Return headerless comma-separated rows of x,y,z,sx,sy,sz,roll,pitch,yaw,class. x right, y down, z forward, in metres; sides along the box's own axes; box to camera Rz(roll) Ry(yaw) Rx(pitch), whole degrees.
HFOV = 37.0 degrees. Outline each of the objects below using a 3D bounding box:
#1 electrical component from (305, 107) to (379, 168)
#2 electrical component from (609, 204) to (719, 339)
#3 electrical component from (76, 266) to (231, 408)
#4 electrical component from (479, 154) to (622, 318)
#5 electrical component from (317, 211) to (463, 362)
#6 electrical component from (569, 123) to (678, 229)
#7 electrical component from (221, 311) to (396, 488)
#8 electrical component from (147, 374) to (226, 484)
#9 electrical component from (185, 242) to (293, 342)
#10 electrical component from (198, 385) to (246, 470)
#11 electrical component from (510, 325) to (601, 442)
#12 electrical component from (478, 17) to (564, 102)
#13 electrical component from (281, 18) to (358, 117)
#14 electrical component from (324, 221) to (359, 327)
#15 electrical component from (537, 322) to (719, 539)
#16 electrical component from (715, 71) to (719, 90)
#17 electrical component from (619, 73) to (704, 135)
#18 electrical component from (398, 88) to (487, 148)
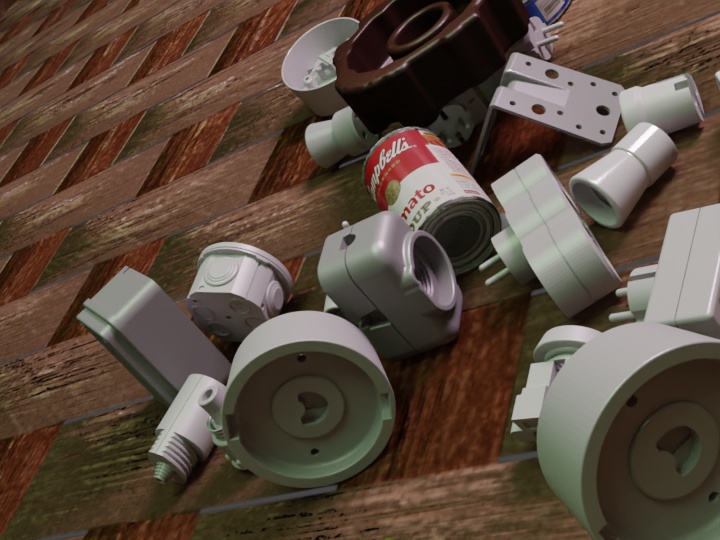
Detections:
-0.017,-0.125,1.002,0.055,0.045,0.045,-20,35,32,electrical component
0.171,0.014,0.585,0.076,0.047,0.083,-13,40,41,electrical component
-0.163,0.059,0.858,0.057,0.113,0.078,-46,29,-15,electrical component
0.110,-0.015,0.693,0.074,0.052,0.138,-34,30,13,electrical component
0.025,0.010,0.715,0.059,0.095,0.053,-23,34,30,electrical component
0.173,-0.064,0.696,0.065,0.044,0.044,-43,29,-13,electrical component
-0.034,0.078,0.689,0.108,0.108,0.060,-35,23,11,electrical component
-0.129,0.123,0.802,0.043,0.043,0.081,-8,43,45,electrical component
-0.098,0.019,0.871,0.080,0.080,0.051,-16,43,38,electrical component
-0.087,0.106,0.755,0.048,0.062,0.048,-30,31,20,electrical component
0.116,0.064,0.587,0.066,0.048,0.055,-13,47,41,electrical component
0.136,-0.188,0.902,0.077,0.047,0.065,-14,39,40,electrical component
-0.027,-0.208,1.107,0.099,0.064,0.099,-30,31,20,electrical component
0.000,0.000,0.777,0.044,0.079,0.077,1,48,32,electrical component
0.133,0.076,0.491,0.108,0.108,0.060,-44,23,-5,electrical component
0.252,-0.115,0.673,0.046,0.040,0.040,-25,33,17,electrical component
0.203,-0.108,0.722,0.046,0.040,0.040,-18,36,28,electrical component
0.071,-0.126,0.895,0.066,0.047,0.076,-37,29,8,electrical component
